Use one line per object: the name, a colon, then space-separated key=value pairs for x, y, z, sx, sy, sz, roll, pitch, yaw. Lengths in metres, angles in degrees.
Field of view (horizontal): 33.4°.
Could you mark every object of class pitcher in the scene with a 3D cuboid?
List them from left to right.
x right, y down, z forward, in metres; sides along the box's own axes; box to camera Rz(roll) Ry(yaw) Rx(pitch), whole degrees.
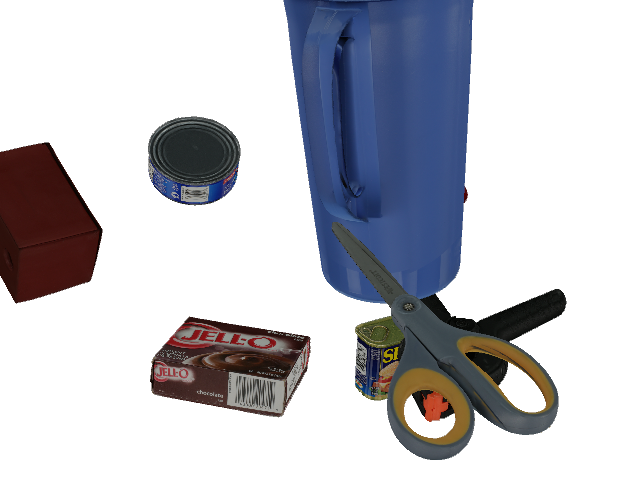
pitcher: x=0.042 y=-0.075 z=0.769 sx=0.149 sy=0.243 sz=0.145 roll=-14 pitch=29 yaw=-17

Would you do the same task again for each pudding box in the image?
pudding box: x=-0.072 y=0.102 z=0.883 sx=0.113 sy=0.039 sz=0.090 roll=10 pitch=21 yaw=9

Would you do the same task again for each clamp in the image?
clamp: x=0.115 y=0.084 z=0.953 sx=0.165 sy=0.036 sz=0.209 roll=14 pitch=34 yaw=21

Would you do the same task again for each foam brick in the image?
foam brick: x=-0.174 y=-0.011 z=0.645 sx=0.051 sy=0.078 sz=0.053 roll=-18 pitch=-32 yaw=-33

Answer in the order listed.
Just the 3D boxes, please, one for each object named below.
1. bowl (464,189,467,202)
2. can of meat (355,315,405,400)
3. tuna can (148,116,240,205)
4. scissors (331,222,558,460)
bowl: x=0.079 y=-0.036 z=1.186 sx=0.162 sy=0.055 sz=0.162 roll=3 pitch=25 yaw=-2
can of meat: x=0.092 y=0.146 z=1.343 sx=0.101 sy=0.084 sz=0.058 roll=-12 pitch=29 yaw=-28
tuna can: x=-0.119 y=-0.074 z=1.002 sx=0.086 sy=0.086 sz=0.034 roll=0 pitch=-38 yaw=-10
scissors: x=0.041 y=0.054 z=0.598 sx=0.096 sy=0.016 sz=0.202 roll=-32 pitch=46 yaw=-28
